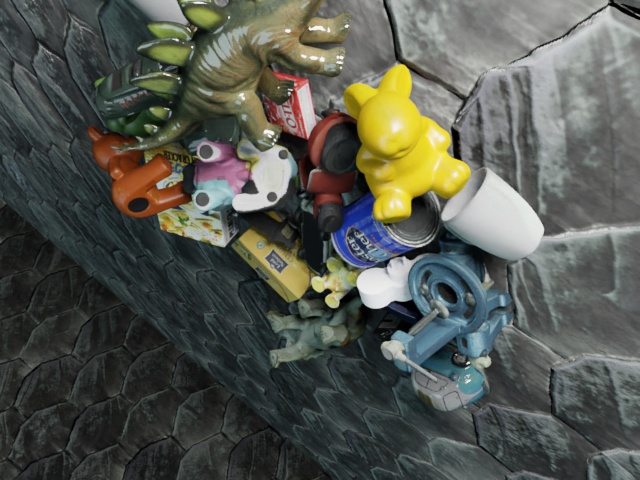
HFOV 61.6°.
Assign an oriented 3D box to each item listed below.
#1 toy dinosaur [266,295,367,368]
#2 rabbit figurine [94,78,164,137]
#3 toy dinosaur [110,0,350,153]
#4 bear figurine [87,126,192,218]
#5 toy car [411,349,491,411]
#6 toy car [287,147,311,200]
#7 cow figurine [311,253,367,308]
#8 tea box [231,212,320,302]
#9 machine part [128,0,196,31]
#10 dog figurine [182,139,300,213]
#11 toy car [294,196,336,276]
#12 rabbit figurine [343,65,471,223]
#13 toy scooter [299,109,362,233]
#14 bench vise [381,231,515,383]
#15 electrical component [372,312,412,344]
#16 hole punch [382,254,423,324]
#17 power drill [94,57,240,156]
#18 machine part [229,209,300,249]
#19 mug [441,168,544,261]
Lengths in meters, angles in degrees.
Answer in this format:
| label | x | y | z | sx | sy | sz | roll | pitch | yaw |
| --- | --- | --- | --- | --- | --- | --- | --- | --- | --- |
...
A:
| label | x | y | z | sx | sy | sz | roll | pitch | yaw |
| --- | --- | --- | --- | --- | --- | --- | --- | --- | --- |
| toy dinosaur | 0.019 | 0.182 | 1.136 | 0.405 | 0.192 | 0.131 | -22 | 77 | 45 |
| rabbit figurine | -0.304 | -0.263 | 0.921 | 0.121 | 0.159 | 0.170 | 54 | 137 | -1 |
| toy dinosaur | -0.121 | -0.206 | 0.662 | 0.198 | 0.105 | 0.471 | 26 | 140 | -26 |
| bear figurine | -0.329 | -0.134 | 0.962 | 0.196 | 0.132 | 0.120 | 61 | 177 | 35 |
| toy car | 0.228 | 0.261 | 1.005 | 0.162 | 0.103 | 0.109 | 14 | 140 | 39 |
| toy car | -0.084 | -0.105 | 0.941 | 0.202 | 0.053 | 0.089 | 1 | 129 | 53 |
| cow figurine | 0.059 | 0.039 | 0.934 | 0.068 | 0.098 | 0.167 | 45 | 134 | 8 |
| tea box | -0.082 | 0.032 | 1.084 | 0.169 | 0.098 | 0.068 | 45 | 153 | -8 |
| machine part | -0.230 | -0.350 | 0.750 | 0.243 | 0.079 | 0.079 | 41 | 152 | 1 |
| dog figurine | -0.134 | -0.099 | 0.873 | 0.219 | 0.192 | 0.108 | -150 | 60 | -83 |
| toy car | -0.002 | -0.003 | 0.977 | 0.074 | 0.056 | 0.201 | 37 | 152 | 24 |
| rabbit figurine | 0.091 | -0.117 | 0.606 | 0.173 | 0.122 | 0.162 | 26 | -132 | -68 |
| toy scooter | 0.011 | -0.113 | 0.765 | 0.135 | 0.075 | 0.183 | -105 | 20 | -46 |
| bench vise | 0.171 | 0.111 | 0.739 | 0.129 | 0.240 | 0.223 | 22 | 130 | 40 |
| electrical component | 0.139 | 0.167 | 1.018 | 0.047 | 0.075 | 0.119 | 50 | 154 | -17 |
| hole punch | 0.138 | 0.097 | 0.906 | 0.142 | 0.092 | 0.115 | 24 | 151 | 24 |
| power drill | -0.202 | -0.208 | 0.819 | 0.232 | 0.086 | 0.207 | -9 | 166 | 18 |
| machine part | -0.103 | -0.034 | 1.020 | 0.139 | 0.084 | 0.039 | 31 | 118 | -6 |
| mug | 0.208 | -0.019 | 0.658 | 0.107 | 0.081 | 0.109 | 36 | 146 | -5 |
